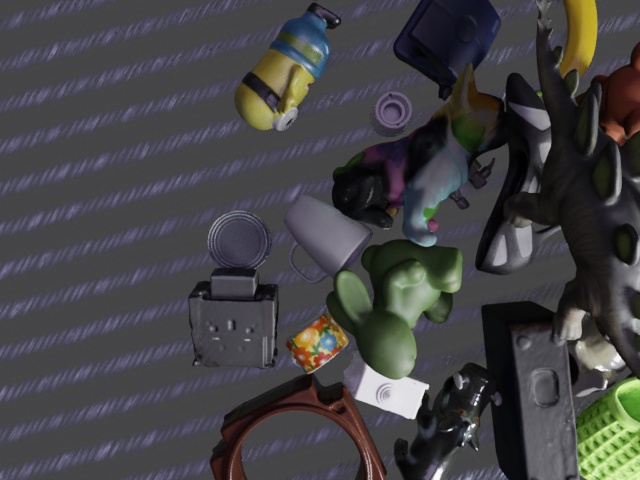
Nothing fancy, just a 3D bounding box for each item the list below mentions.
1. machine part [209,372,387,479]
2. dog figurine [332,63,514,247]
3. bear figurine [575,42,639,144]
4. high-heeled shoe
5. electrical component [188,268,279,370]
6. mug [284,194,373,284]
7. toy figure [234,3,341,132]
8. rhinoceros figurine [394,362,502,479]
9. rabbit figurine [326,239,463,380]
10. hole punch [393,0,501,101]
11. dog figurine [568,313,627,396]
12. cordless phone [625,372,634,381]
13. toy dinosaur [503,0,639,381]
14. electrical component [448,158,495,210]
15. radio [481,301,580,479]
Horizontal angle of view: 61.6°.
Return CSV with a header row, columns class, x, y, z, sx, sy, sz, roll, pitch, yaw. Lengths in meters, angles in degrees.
class,x,y,z,sx,sy,sz,roll,pitch,yaw
machine part,-0.027,0.298,0.714,0.201,0.087,0.201,-26,88,1
dog figurine,0.127,-0.117,0.674,0.192,0.108,0.219,22,106,13
bear figurine,0.385,-0.160,0.658,0.132,0.196,0.120,2,87,-1
high-heeled shoe,0.241,-0.081,0.711,0.145,0.086,0.248,-22,97,-3
electrical component,-0.113,0.102,0.713,0.115,0.058,0.134,0,108,-1
mug,-0.001,-0.002,0.724,0.107,0.081,0.109,41,97,12
toy figure,-0.044,-0.229,0.722,0.089,0.082,0.180,30,95,12
rhinoceros figurine,0.163,0.244,0.700,0.073,0.112,0.190,28,98,2
rabbit figurine,0.089,0.082,0.667,0.159,0.121,0.170,21,55,4
hole punch,0.175,-0.277,0.717,0.116,0.092,0.142,31,86,-3
dog figurine,0.407,0.129,0.716,0.190,0.172,0.121,-3,50,-23
cordless phone,0.442,0.253,0.720,0.184,0.089,0.146,-37,90,19
toy dinosaur,0.294,-0.052,0.582,0.105,0.198,0.471,-9,67,-11
electrical component,0.189,-0.102,0.737,0.102,0.045,0.078,44,118,3
radio,0.267,0.199,0.688,0.073,0.131,0.229,-7,89,2
